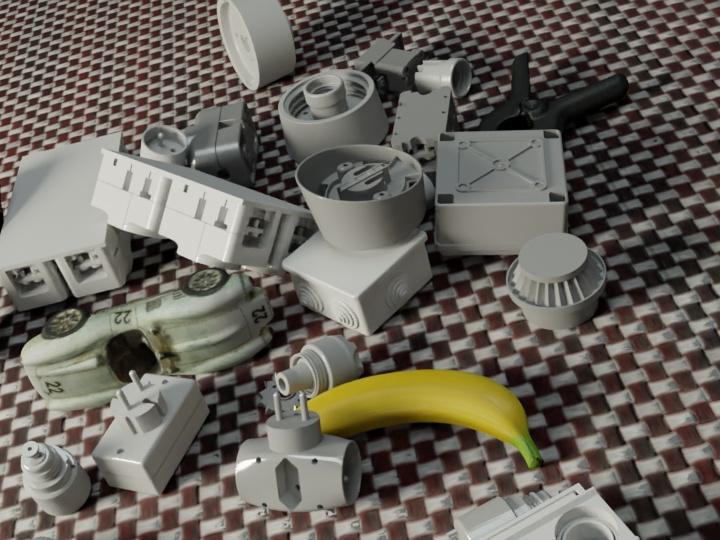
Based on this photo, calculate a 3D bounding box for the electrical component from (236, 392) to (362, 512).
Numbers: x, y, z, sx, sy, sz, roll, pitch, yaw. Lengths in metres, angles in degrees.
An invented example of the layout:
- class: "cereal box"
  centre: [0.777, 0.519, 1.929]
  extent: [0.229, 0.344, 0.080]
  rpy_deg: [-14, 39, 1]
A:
- class: "electrical component"
  centre: [-0.043, 0.121, 0.734]
  extent: [0.077, 0.079, 0.043]
  rpy_deg: [-2, 13, 18]

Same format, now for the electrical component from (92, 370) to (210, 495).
- class: "electrical component"
  centre: [-0.159, 0.107, 0.792]
  extent: [0.047, 0.075, 0.083]
  rpy_deg: [4, 43, 24]

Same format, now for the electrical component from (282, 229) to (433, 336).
- class: "electrical component"
  centre: [0.000, 0.000, 0.884]
  extent: [0.100, 0.048, 0.100]
  rpy_deg: [23, 54, 39]

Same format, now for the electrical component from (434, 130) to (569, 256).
- class: "electrical component"
  centre: [0.118, -0.066, 0.903]
  extent: [0.109, 0.056, 0.108]
  rpy_deg: [-1, 41, 6]

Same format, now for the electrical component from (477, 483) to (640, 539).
- class: "electrical component"
  centre: [0.098, 0.186, 0.614]
  extent: [0.121, 0.063, 0.078]
  rpy_deg: [-26, 40, -11]

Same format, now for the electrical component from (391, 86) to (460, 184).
- class: "electrical component"
  centre: [0.063, -0.121, 1.000]
  extent: [0.050, 0.055, 0.089]
  rpy_deg: [-5, 40, 14]

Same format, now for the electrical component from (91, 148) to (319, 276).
- class: "electrical component"
  centre: [-0.135, -0.048, 0.936]
  extent: [0.186, 0.060, 0.105]
  rpy_deg: [21, 8, 38]

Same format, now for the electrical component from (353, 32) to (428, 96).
- class: "electrical component"
  centre: [0.034, -0.210, 1.128]
  extent: [0.064, 0.042, 0.081]
  rpy_deg: [17, 50, 33]

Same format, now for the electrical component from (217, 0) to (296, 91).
- class: "electrical component"
  centre: [-0.109, -0.260, 1.193]
  extent: [0.060, 0.108, 0.108]
  rpy_deg: [-23, 39, -17]

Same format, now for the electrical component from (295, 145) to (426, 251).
- class: "electrical component"
  centre: [0.004, -0.063, 0.865]
  extent: [0.099, 0.064, 0.099]
  rpy_deg: [-10, 39, 8]

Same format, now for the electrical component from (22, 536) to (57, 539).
- class: "electrical component"
  centre: [-0.220, 0.201, 0.727]
  extent: [0.062, 0.043, 0.043]
  rpy_deg: [6, 44, 27]

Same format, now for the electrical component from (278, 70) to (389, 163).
- class: "electrical component"
  centre: [-0.030, -0.160, 1.076]
  extent: [0.108, 0.060, 0.108]
  rpy_deg: [-10, 39, 8]

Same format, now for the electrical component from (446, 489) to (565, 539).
- class: "electrical component"
  centre: [0.095, 0.158, 0.666]
  extent: [0.078, 0.040, 0.040]
  rpy_deg: [-25, 39, -10]

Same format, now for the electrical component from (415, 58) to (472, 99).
- class: "electrical component"
  centre: [0.085, -0.196, 1.096]
  extent: [0.046, 0.040, 0.040]
  rpy_deg: [10, 45, 37]

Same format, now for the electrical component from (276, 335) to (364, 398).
- class: "electrical component"
  centre: [-0.032, 0.075, 0.800]
  extent: [0.062, 0.043, 0.043]
  rpy_deg: [-18, 34, -34]

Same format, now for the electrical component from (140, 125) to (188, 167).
- class: "electrical component"
  centre: [-0.194, -0.096, 1.048]
  extent: [0.043, 0.081, 0.043]
  rpy_deg: [9, 46, -9]

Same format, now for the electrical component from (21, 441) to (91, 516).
- class: "electrical component"
  centre: [-0.223, 0.146, 0.772]
  extent: [0.040, 0.078, 0.040]
  rpy_deg: [-4, 54, 6]

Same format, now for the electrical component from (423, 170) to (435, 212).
- class: "electrical component"
  centre: [0.032, -0.058, 0.949]
  extent: [0.078, 0.040, 0.040]
  rpy_deg: [-33, 41, -19]

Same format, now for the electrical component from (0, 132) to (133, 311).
- class: "electrical component"
  centre: [-0.275, -0.047, 1.031]
  extent: [0.105, 0.060, 0.186]
  rpy_deg: [-14, 39, 4]

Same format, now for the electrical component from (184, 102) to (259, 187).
- class: "electrical component"
  centre: [-0.139, -0.121, 1.075]
  extent: [0.059, 0.053, 0.095]
  rpy_deg: [-11, 39, 8]
